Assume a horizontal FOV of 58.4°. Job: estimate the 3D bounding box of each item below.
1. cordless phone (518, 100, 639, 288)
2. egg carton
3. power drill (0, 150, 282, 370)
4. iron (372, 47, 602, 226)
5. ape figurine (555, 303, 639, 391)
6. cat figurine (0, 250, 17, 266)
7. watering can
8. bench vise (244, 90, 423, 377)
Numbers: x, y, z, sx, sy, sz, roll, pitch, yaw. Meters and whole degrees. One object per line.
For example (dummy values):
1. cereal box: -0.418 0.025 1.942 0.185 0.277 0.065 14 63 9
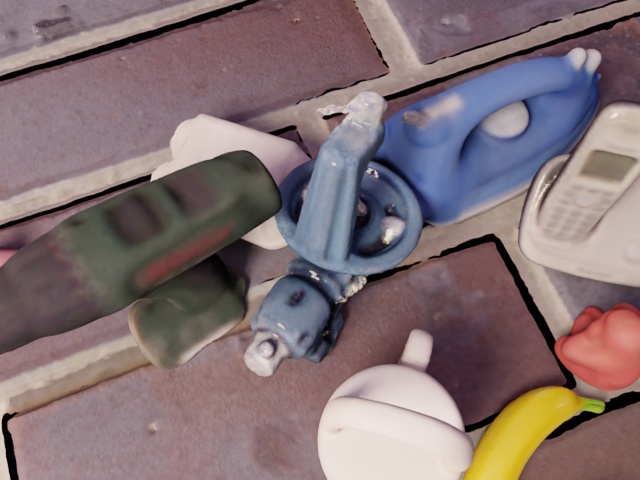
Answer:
1. cordless phone: 0.254 -0.036 0.464 0.147 0.185 0.094 11 69 6
2. egg carton: -0.079 -0.054 0.540 0.150 0.069 0.107 18 70 8
3. power drill: -0.128 0.033 0.431 0.230 0.208 0.075 -37 72 -12
4. iron: 0.169 -0.116 0.521 0.258 0.141 0.118 -25 70 -8
5. ape figurine: 0.238 0.082 0.468 0.078 0.092 0.076 -9 68 -2
6. cat figurine: -0.302 0.052 0.476 0.067 0.118 0.128 1 68 2
7. watering can: 0.048 0.145 0.391 0.101 0.194 0.173 -2 68 1
8. bench vise: 0.016 0.004 0.434 0.121 0.220 0.207 10 69 5
